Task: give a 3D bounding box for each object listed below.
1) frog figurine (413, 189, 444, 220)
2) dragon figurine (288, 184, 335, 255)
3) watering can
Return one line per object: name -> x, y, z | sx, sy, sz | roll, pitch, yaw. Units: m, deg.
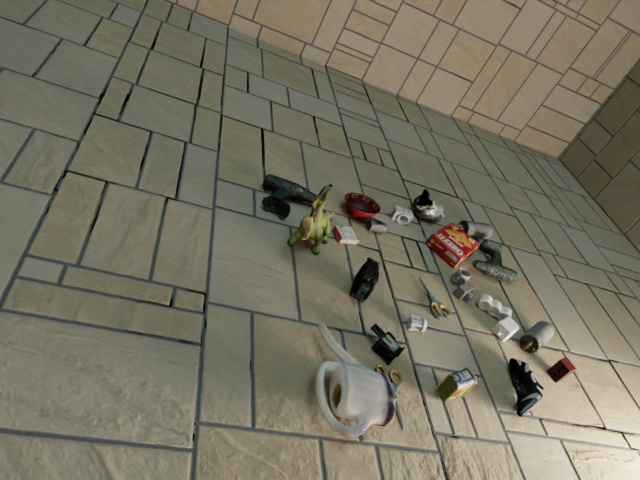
frog figurine -> 0.510, -0.143, 2.420 | 0.140, 0.122, 0.157 | 49, 2, 39
dragon figurine -> 0.006, -0.093, 1.853 | 0.122, 0.237, 0.418 | 28, 36, 5
watering can -> 0.091, 0.381, 1.415 | 0.223, 0.102, 0.356 | 19, 36, -17
